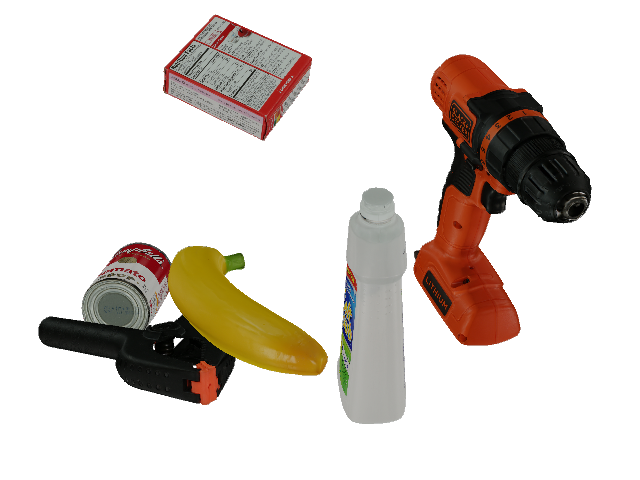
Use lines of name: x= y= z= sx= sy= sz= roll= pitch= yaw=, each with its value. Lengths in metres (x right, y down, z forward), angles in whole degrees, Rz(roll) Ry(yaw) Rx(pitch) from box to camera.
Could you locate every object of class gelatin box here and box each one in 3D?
gelatin box: x=-0.062 y=-0.123 z=0.801 sx=0.089 sy=0.073 sz=0.030 roll=26 pitch=-35 yaw=11

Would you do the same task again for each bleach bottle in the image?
bleach bottle: x=0.051 y=0.056 z=1.019 sx=0.068 sy=0.251 sz=0.102 roll=-3 pitch=37 yaw=-3

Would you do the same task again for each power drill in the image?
power drill: x=0.125 y=-0.017 z=0.768 sx=0.057 sy=0.188 sz=0.184 roll=-6 pitch=37 yaw=-17

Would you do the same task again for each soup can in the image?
soup can: x=-0.189 y=0.051 z=1.053 sx=0.068 sy=0.068 sz=0.102 roll=0 pitch=19 yaw=6

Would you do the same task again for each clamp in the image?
clamp: x=-0.120 y=0.084 z=0.877 sx=0.164 sy=0.036 sz=0.210 roll=-11 pitch=16 yaw=-32

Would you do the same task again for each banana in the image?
banana: x=-0.058 y=0.038 z=0.686 sx=0.069 sy=0.037 sz=0.198 roll=-7 pitch=21 yaw=-18
